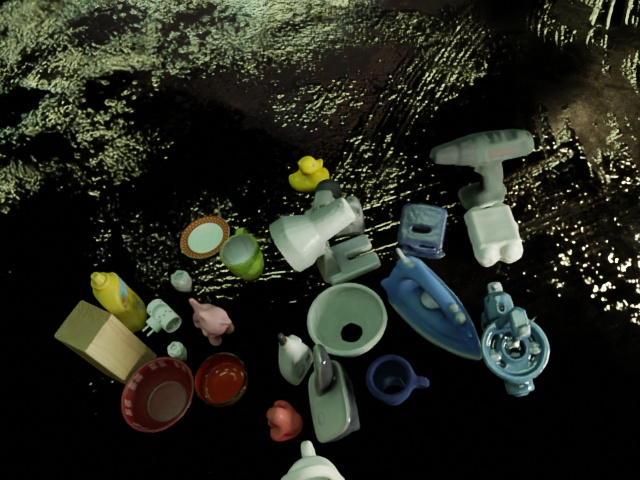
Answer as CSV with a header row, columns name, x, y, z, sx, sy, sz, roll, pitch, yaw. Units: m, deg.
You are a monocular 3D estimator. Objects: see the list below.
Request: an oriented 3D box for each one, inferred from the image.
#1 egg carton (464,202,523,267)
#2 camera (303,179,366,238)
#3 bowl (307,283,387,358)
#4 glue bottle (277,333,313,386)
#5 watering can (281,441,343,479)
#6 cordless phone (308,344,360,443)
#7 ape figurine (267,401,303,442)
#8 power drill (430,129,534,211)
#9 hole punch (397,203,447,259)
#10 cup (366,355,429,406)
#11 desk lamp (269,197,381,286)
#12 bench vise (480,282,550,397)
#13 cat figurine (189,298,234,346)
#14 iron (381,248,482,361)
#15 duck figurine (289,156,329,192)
name,x,y,z,sx,sy,sz,roll,pitch,yaw
egg carton,0.383,-0.013,1.264,0.107,0.069,0.150,-11,54,6
camera,0.033,-0.086,1.376,0.143,0.101,0.137,-4,55,11
bowl,0.060,0.179,1.204,0.167,0.075,0.167,-6,55,9
glue bottle,-0.057,0.225,1.139,0.037,0.173,0.078,22,64,26
watering can,-0.007,0.429,0.973,0.101,0.194,0.172,-34,55,-11
cordless phone,0.012,0.286,1.073,0.094,0.185,0.147,-16,54,2
ape figurine,-0.076,0.347,1.109,0.076,0.092,0.078,16,61,23
power drill,0.359,-0.160,1.285,0.229,0.209,0.075,-19,54,0
hole punch,0.232,-0.020,1.291,0.108,0.091,0.101,7,58,18
cup,0.152,0.280,1.100,0.117,0.095,0.091,1,56,14
desk lamp,0.011,0.004,1.250,0.203,0.214,0.117,-23,54,-3
bench vise,0.339,0.163,1.060,0.121,0.220,0.207,-26,54,-5
cat figurine,-0.241,0.171,1.253,0.067,0.118,0.127,-43,58,-17
iron,0.235,0.124,1.160,0.119,0.142,0.257,-36,56,-12
duck figurine,-0.033,-0.176,1.464,0.104,0.086,0.077,-16,54,2
